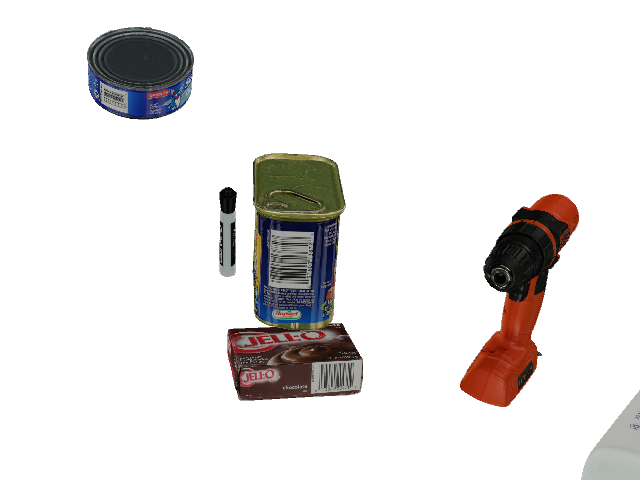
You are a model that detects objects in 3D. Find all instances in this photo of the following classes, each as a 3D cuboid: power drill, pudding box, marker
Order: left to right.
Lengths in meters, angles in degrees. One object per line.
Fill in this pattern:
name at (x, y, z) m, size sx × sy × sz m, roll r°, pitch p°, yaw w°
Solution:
marker at (-0.104, -0.009, 1.192) m, size 0.020 × 0.121 × 0.020 m, roll 3°, pitch 41°, yaw -3°
pudding box at (-0.025, 0.108, 0.969) m, size 0.113 × 0.039 × 0.090 m, roll 0°, pitch 17°, yaw -11°
power drill at (0.185, 0.061, 1.012) m, size 0.057 × 0.188 × 0.184 m, roll 23°, pitch 30°, yaw 22°

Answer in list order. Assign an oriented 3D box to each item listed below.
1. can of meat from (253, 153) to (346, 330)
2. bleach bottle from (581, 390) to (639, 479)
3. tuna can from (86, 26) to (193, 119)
can of meat at (-0.017, 0.000, 0.701) m, size 0.057 × 0.084 × 0.102 m, roll 2°, pitch 25°, yaw -5°
bleach bottle at (0.246, 0.101, 0.629) m, size 0.103 × 0.068 × 0.250 m, roll 18°, pitch 29°, yaw 32°
tuna can at (-0.147, -0.137, 0.874) m, size 0.086 × 0.034 × 0.086 m, roll 5°, pitch 44°, yaw -5°
